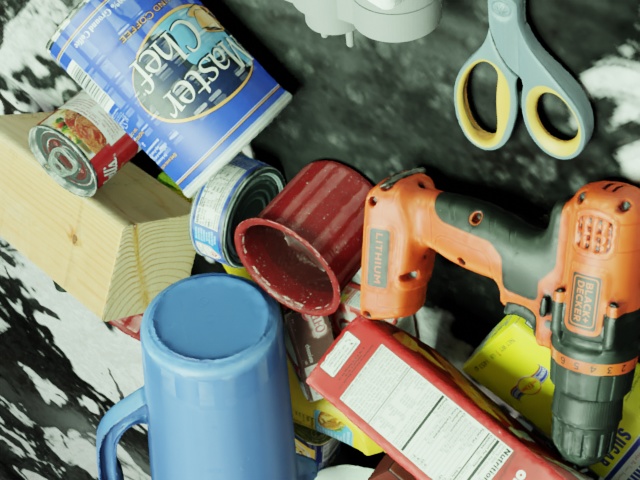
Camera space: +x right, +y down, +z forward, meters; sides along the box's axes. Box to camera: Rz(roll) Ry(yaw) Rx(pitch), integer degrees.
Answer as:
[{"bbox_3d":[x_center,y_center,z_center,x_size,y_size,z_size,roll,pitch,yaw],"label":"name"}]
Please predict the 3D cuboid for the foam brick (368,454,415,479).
[{"bbox_3d":[0.096,0.224,0.990,0.078,0.053,0.051,42,149,1],"label":"foam brick"}]

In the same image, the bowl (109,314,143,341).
[{"bbox_3d":[-0.184,0.030,1.050,0.162,0.055,0.162,28,146,21],"label":"bowl"}]

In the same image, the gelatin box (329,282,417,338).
[{"bbox_3d":[0.044,0.080,0.889,0.073,0.030,0.089,21,142,32],"label":"gelatin box"}]

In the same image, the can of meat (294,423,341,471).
[{"bbox_3d":[-0.025,0.179,1.060,0.102,0.057,0.084,30,149,18],"label":"can of meat"}]

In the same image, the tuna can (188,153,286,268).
[{"bbox_3d":[-0.062,-0.022,0.826,0.034,0.086,0.086,21,144,26],"label":"tuna can"}]

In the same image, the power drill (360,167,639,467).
[{"bbox_3d":[0.116,0.038,0.686,0.188,0.057,0.184,16,113,34],"label":"power drill"}]

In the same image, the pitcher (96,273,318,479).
[{"bbox_3d":[-0.093,0.148,0.873,0.145,0.149,0.243,24,138,23],"label":"pitcher"}]

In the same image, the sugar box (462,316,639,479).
[{"bbox_3d":[0.196,0.117,0.756,0.176,0.048,0.093,39,149,5],"label":"sugar box"}]

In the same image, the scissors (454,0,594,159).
[{"bbox_3d":[0.117,-0.116,0.581,0.096,0.016,0.202,30,147,18],"label":"scissors"}]

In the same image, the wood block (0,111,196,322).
[{"bbox_3d":[-0.206,-0.026,0.913,0.206,0.090,0.091,34,119,32],"label":"wood block"}]

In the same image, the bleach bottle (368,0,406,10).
[{"bbox_3d":[-0.039,-0.211,0.545,0.251,0.102,0.068,31,146,21],"label":"bleach bottle"}]

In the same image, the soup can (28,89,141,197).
[{"bbox_3d":[-0.169,-0.091,0.839,0.069,0.102,0.068,28,146,21],"label":"soup can"}]

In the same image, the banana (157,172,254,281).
[{"bbox_3d":[-0.072,0.019,0.938,0.070,0.037,0.197,24,148,55],"label":"banana"}]

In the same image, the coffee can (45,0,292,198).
[{"bbox_3d":[-0.103,-0.114,0.739,0.140,0.102,0.103,46,148,-7],"label":"coffee can"}]

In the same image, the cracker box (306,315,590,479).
[{"bbox_3d":[0.114,0.150,0.760,0.214,0.072,0.164,37,-178,31],"label":"cracker box"}]

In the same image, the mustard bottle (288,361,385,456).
[{"bbox_3d":[0.007,0.149,0.969,0.192,0.058,0.096,21,158,13],"label":"mustard bottle"}]

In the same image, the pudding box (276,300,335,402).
[{"bbox_3d":[-0.017,0.067,0.891,0.090,0.039,0.113,-119,13,-48],"label":"pudding box"}]

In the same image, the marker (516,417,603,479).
[{"bbox_3d":[0.204,0.184,0.855,0.121,0.020,0.020,35,148,10],"label":"marker"}]

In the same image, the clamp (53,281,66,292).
[{"bbox_3d":[-0.304,-0.038,1.113,0.164,0.036,0.210,41,147,0],"label":"clamp"}]

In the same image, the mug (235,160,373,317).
[{"bbox_3d":[-0.005,0.001,0.795,0.093,0.081,0.117,38,148,6],"label":"mug"}]
